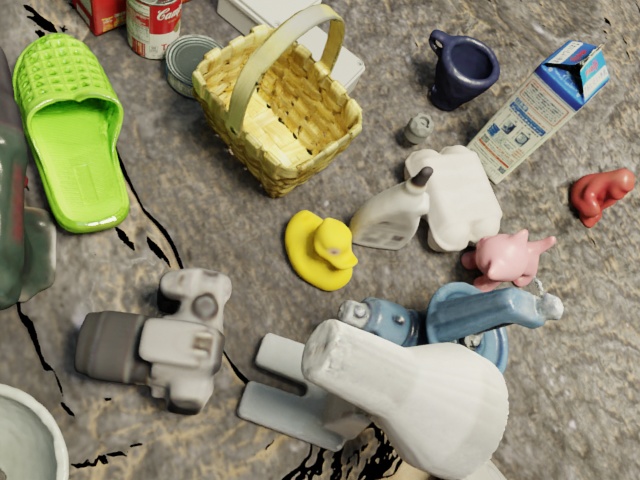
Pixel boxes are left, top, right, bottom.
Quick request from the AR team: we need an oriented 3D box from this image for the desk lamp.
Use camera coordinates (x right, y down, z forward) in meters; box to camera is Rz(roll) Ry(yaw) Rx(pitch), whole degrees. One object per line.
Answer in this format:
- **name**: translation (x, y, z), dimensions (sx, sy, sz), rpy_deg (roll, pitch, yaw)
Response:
- **desk lamp**: translation (0.041, 0.148, 0.553), dimensions (0.203, 0.213, 0.118), rpy_deg (21, 62, -7)

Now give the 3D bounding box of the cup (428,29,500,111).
- **cup**: translation (0.194, -0.246, 0.848), dimensions (0.117, 0.095, 0.092), rpy_deg (43, 61, 5)

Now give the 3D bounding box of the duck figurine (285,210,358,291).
- **duck figurine**: translation (0.006, 0.002, 0.681), dimensions (0.078, 0.086, 0.104), rpy_deg (-30, 78, -26)

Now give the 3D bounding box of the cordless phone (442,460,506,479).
- **cordless phone**: translation (0.203, 0.271, 0.564), dimensions (0.094, 0.185, 0.147), rpy_deg (-38, 81, -28)

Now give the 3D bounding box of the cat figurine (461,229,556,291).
- **cat figurine**: translation (0.242, 0.021, 0.729), dimensions (0.128, 0.117, 0.067), rpy_deg (-13, 71, -22)

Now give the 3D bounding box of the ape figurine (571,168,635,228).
- **ape figurine**: translation (0.421, -0.072, 0.842), dimensions (0.078, 0.092, 0.076), rpy_deg (-8, 69, -20)

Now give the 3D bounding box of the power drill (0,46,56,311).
- **power drill**: translation (-0.299, -0.033, 0.531), dimensions (0.076, 0.208, 0.229), rpy_deg (-4, 67, -19)

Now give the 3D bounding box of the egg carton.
- **egg carton**: translation (0.177, -0.056, 0.771), dimensions (0.107, 0.069, 0.150), rpy_deg (-11, 70, -21)

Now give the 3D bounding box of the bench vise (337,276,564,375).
- **bench vise**: translation (0.132, 0.100, 0.599), dimensions (0.208, 0.219, 0.121), rpy_deg (-4, 67, -19)

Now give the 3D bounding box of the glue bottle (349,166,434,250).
- **glue bottle**: translation (0.093, -0.039, 0.678), dimensions (0.078, 0.173, 0.037), rpy_deg (10, 64, -12)

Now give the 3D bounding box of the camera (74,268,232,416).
- **camera**: translation (-0.166, 0.093, 0.577), dimensions (0.137, 0.100, 0.143), rpy_deg (11, 64, -13)

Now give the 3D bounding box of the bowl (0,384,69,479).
- **bowl**: translation (-0.303, 0.212, 0.494), dimensions (0.168, 0.074, 0.167), rpy_deg (7, 64, -14)
